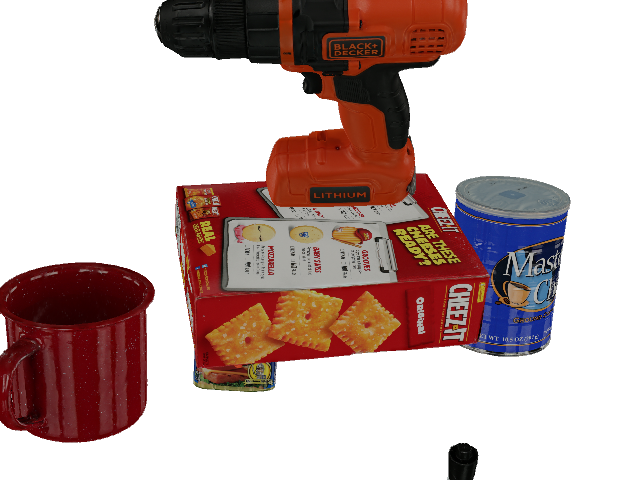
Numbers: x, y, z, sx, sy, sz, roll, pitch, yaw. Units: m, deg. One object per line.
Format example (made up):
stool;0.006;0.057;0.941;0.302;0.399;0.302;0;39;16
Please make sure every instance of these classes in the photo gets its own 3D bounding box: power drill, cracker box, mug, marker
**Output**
power drill;-0.004;-0.093;0.687;0.184;0.057;0.188;0;-31;2
cracker box;0.001;0.019;0.825;0.213;0.072;0.164;-3;32;-11
mug;-0.152;0.072;0.637;0.093;0.081;0.117;11;24;21
marker;0.089;0.178;0.702;0.020;0.121;0.020;1;36;-1

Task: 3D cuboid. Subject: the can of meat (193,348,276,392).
can of meat;-0.098;0.128;1.245;0.102;0.084;0.057;4;13;-1

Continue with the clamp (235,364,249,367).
clamp;-0.037;0.057;1.033;0.120;0.039;0.171;30;43;31

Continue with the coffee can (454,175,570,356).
coffee can;0.170;0.022;0.987;0.103;0.140;0.103;3;21;-1
